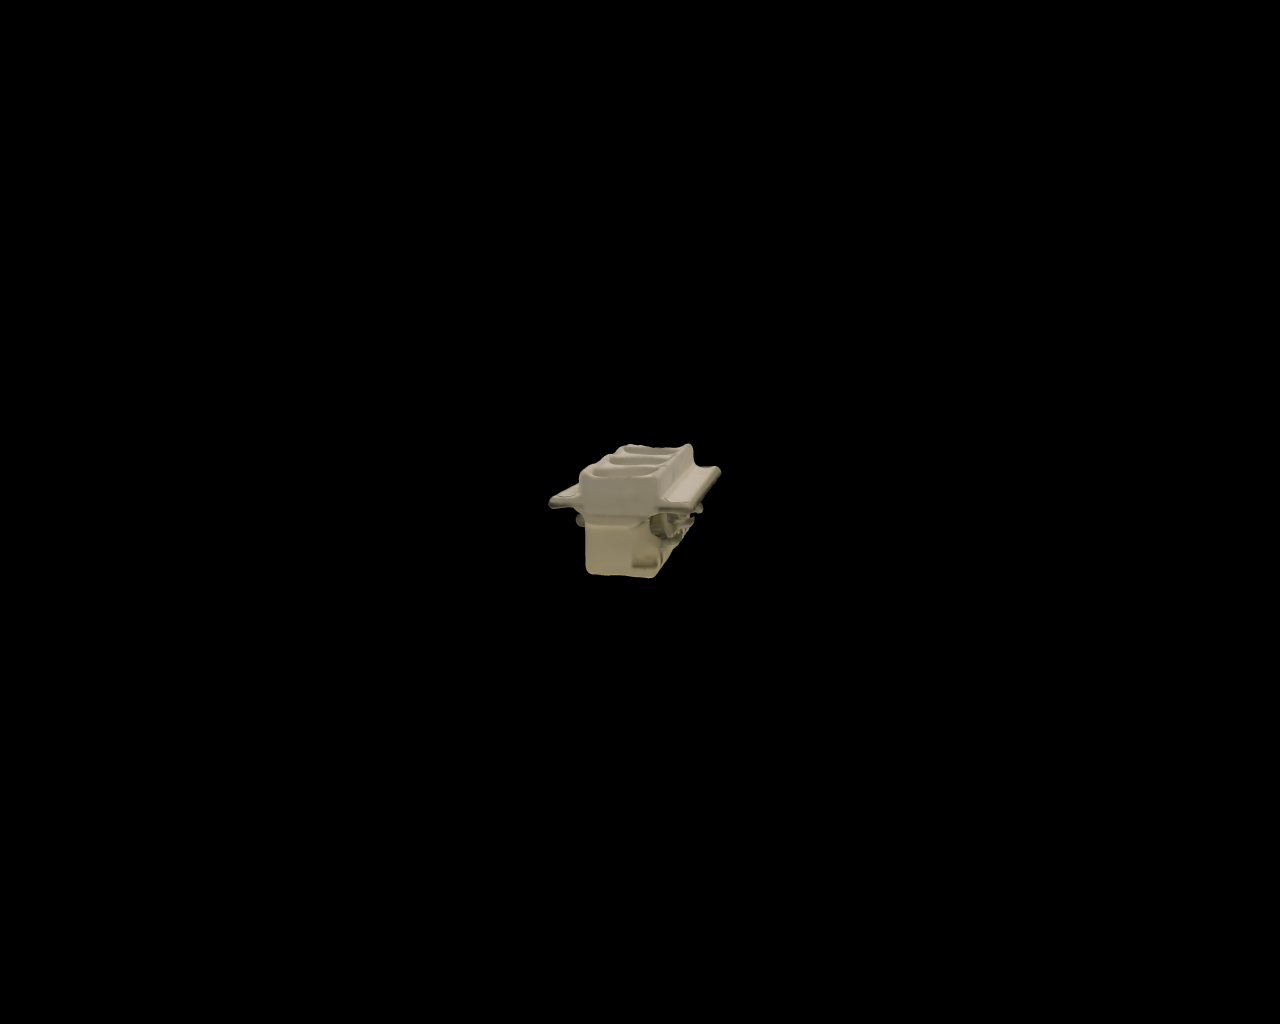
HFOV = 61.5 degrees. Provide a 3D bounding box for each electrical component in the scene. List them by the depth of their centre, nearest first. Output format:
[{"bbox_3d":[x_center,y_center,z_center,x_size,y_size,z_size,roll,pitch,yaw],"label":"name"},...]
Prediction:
[{"bbox_3d":[0.001,-0.003,0.650,0.079,0.063,0.121,2,12,11],"label":"electrical component"}]
